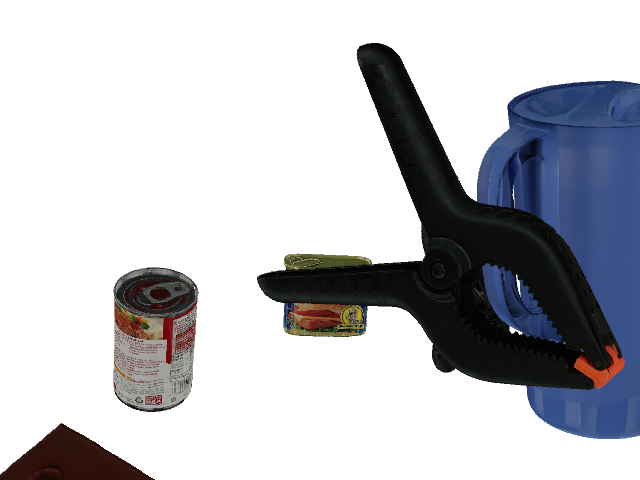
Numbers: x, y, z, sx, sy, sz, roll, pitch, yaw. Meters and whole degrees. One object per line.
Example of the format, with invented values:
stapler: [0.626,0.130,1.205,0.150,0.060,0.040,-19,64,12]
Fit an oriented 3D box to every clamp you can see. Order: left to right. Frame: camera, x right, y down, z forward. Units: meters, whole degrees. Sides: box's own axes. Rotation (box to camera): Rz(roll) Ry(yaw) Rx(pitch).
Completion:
clamp: [0.069,0.002,0.565,0.210,0.165,0.036,29,26,25]
clamp: [0.120,0.031,0.952,0.039,0.171,0.120,-12,13,32]

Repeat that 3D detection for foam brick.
foam brick: [-0.096,0.126,0.450,0.078,0.051,0.052,22,45,29]

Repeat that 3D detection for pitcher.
pitcher: [0.192,0.016,0.754,0.149,0.243,0.145,1,20,14]

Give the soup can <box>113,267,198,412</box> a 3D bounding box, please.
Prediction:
soup can: [-0.138,0.083,0.887,0.068,0.102,0.068,5,32,-3]

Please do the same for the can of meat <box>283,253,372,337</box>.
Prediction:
can of meat: [0.007,0.064,1.238,0.102,0.084,0.057,2,15,-3]
